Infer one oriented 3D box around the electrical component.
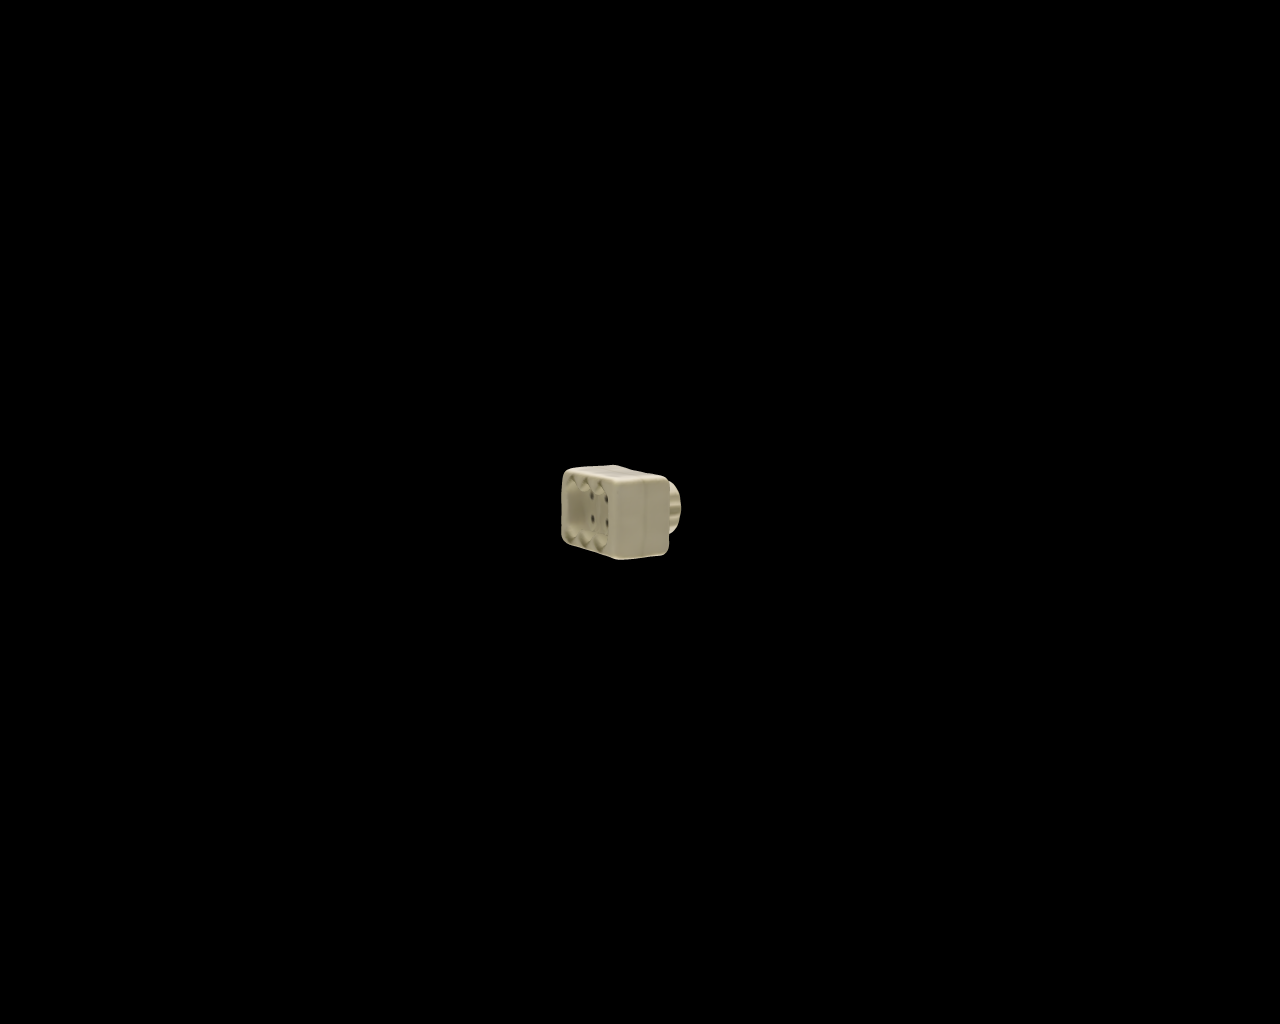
[{"bbox_3d":[0.001,-0.003,0.650,0.077,0.047,0.066,-6,11,-31],"label":"electrical component"}]
